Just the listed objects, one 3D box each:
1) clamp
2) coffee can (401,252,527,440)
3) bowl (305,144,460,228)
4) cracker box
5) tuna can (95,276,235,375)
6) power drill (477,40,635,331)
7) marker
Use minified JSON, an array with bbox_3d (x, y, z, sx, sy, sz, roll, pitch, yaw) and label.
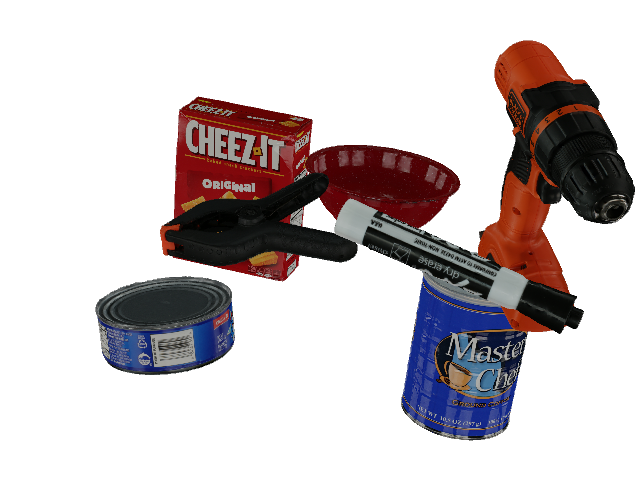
[{"bbox_3d":[-0.057,-0.019,0.961,0.171,0.039,0.120,-1,32,-4],"label":"clamp"},{"bbox_3d":[0.134,0.094,0.968,0.103,0.140,0.103,6,22,-3],"label":"coffee can"},{"bbox_3d":[0.062,-0.048,1.110,0.162,0.055,0.162,6,23,-3],"label":"bowl"},{"bbox_3d":[-0.106,-0.065,1.401,0.164,0.214,0.072,13,27,14],"label":"cracker box"},{"bbox_3d":[-0.097,0.053,0.674,0.086,0.034,0.086,-4,18,1],"label":"tuna can"},{"bbox_3d":[0.164,-0.025,0.766,0.057,0.188,0.184,-4,41,-8],"label":"power drill"},{"bbox_3d":[0.064,0.012,0.497,0.121,0.020,0.020,24,6,13],"label":"marker"}]
